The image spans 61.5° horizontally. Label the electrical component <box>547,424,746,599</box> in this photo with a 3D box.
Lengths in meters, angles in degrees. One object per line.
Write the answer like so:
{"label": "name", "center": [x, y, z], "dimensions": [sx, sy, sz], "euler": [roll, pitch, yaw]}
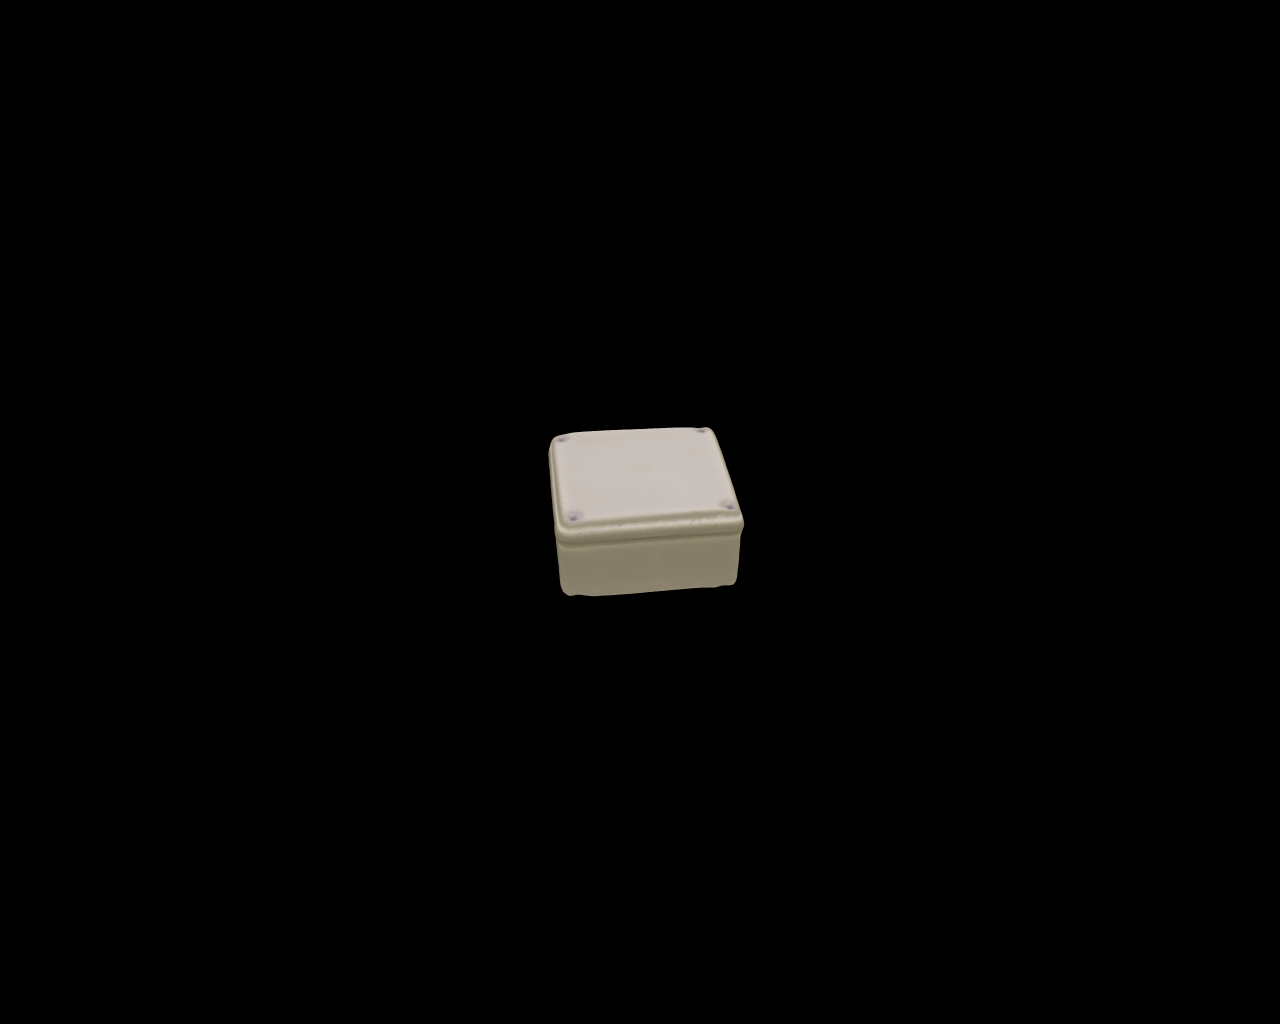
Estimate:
{"label": "electrical component", "center": [0.001, -0.003, 0.650], "dimensions": [0.109, 0.056, 0.109], "euler": [-3, 34, -5]}
